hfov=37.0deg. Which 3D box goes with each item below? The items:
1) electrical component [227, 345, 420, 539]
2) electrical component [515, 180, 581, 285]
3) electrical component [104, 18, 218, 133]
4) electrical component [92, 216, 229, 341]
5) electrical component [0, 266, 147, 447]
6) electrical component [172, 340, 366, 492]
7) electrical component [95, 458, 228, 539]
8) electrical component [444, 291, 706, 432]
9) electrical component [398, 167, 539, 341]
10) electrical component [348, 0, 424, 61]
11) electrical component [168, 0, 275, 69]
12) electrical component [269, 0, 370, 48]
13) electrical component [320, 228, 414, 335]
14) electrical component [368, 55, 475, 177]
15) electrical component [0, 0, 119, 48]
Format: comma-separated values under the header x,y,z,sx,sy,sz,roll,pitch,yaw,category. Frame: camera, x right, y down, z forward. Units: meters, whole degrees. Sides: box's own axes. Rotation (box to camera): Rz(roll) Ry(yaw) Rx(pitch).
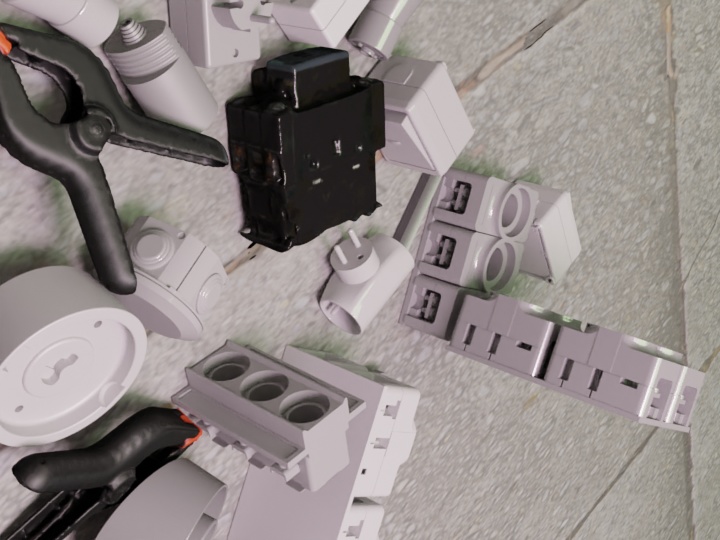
x,y,z,sx,sy,sz,roll,pitch,yaw,category
-0.030,0.167,0.863,0.060,0.105,0.186,14,93,-51,electrical component
0.177,-0.035,1.059,0.061,0.062,0.096,-48,136,-27,electrical component
-0.127,-0.124,0.680,0.043,0.043,0.081,-52,138,-22,electrical component
-0.129,0.007,0.703,0.051,0.080,0.080,-59,140,-22,electrical component
-0.192,0.047,0.651,0.108,0.060,0.108,-32,148,-23,electrical component
-0.066,0.107,0.783,0.079,0.121,0.063,-34,131,-37,electrical component
-0.139,0.182,0.762,0.099,0.064,0.099,-62,172,-15,electrical component
0.182,0.073,0.908,0.105,0.186,0.060,18,91,-51,electrical component
0.104,-0.011,0.984,0.089,0.062,0.150,10,97,-51,electrical component
0.019,-0.195,0.827,0.044,0.044,0.065,29,87,-51,electrical component
-0.082,-0.173,0.689,0.047,0.076,0.083,-23,121,-43,electrical component
-0.029,-0.214,0.757,0.083,0.047,0.075,-56,139,-18,electrical component
0.000,0.000,0.880,0.077,0.043,0.079,-51,137,-23,electrical component
0.045,-0.118,0.871,0.061,0.062,0.096,-54,138,-20,electrical component
-0.171,-0.157,0.619,0.065,0.044,0.044,33,79,-55,electrical component
